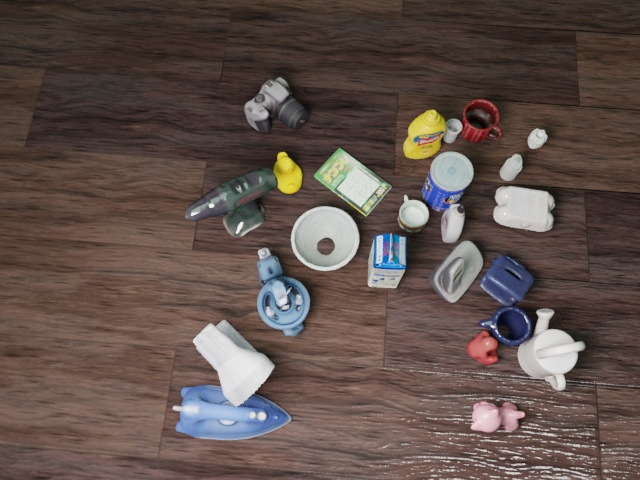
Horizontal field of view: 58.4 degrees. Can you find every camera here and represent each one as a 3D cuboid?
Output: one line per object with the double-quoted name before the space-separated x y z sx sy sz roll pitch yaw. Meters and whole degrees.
"camera" -0.109 -0.350 1.525 0.136 0.101 0.143 40 77 12

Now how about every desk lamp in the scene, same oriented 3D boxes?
"desk lamp" -0.198 0.265 1.267 0.203 0.213 0.118 42 77 13

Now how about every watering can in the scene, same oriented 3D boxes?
"watering can" 0.516 0.244 1.279 0.101 0.194 0.172 -29 74 -8

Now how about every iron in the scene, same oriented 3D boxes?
"iron" -0.195 0.383 1.266 0.258 0.141 0.118 3 72 2

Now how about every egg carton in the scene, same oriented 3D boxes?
"egg carton" 0.516 -0.078 1.449 0.150 0.069 0.107 8 72 3

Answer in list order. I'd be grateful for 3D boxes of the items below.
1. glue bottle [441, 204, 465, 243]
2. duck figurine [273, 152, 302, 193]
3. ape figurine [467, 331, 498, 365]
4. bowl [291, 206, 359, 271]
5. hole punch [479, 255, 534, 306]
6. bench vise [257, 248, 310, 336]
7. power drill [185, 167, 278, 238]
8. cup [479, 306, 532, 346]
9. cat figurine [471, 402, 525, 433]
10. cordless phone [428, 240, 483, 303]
"glue bottle" 0.327 -0.053 1.388 0.037 0.173 0.078 -3 72 0
"duck figurine" -0.086 -0.178 1.477 0.077 0.086 0.104 -16 73 -5
"ape figurine" 0.386 0.248 1.332 0.076 0.092 0.078 5 72 2
"bowl" 0.013 0.005 1.423 0.167 0.075 0.167 0 72 0
"hole punch" 0.454 0.092 1.383 0.108 0.091 0.101 37 76 12
"bench vise" -0.107 0.114 1.312 0.121 0.220 0.207 -39 76 -11
"power drill" -0.203 -0.082 1.382 0.230 0.208 0.075 -33 74 -10
"cup" 0.424 0.207 1.344 0.117 0.095 0.092 3 72 2
"cat figurine" 0.390 0.393 1.272 0.128 0.118 0.067 -3 72 0
"cordless phone" 0.332 0.060 1.345 0.094 0.185 0.148 36 76 11
